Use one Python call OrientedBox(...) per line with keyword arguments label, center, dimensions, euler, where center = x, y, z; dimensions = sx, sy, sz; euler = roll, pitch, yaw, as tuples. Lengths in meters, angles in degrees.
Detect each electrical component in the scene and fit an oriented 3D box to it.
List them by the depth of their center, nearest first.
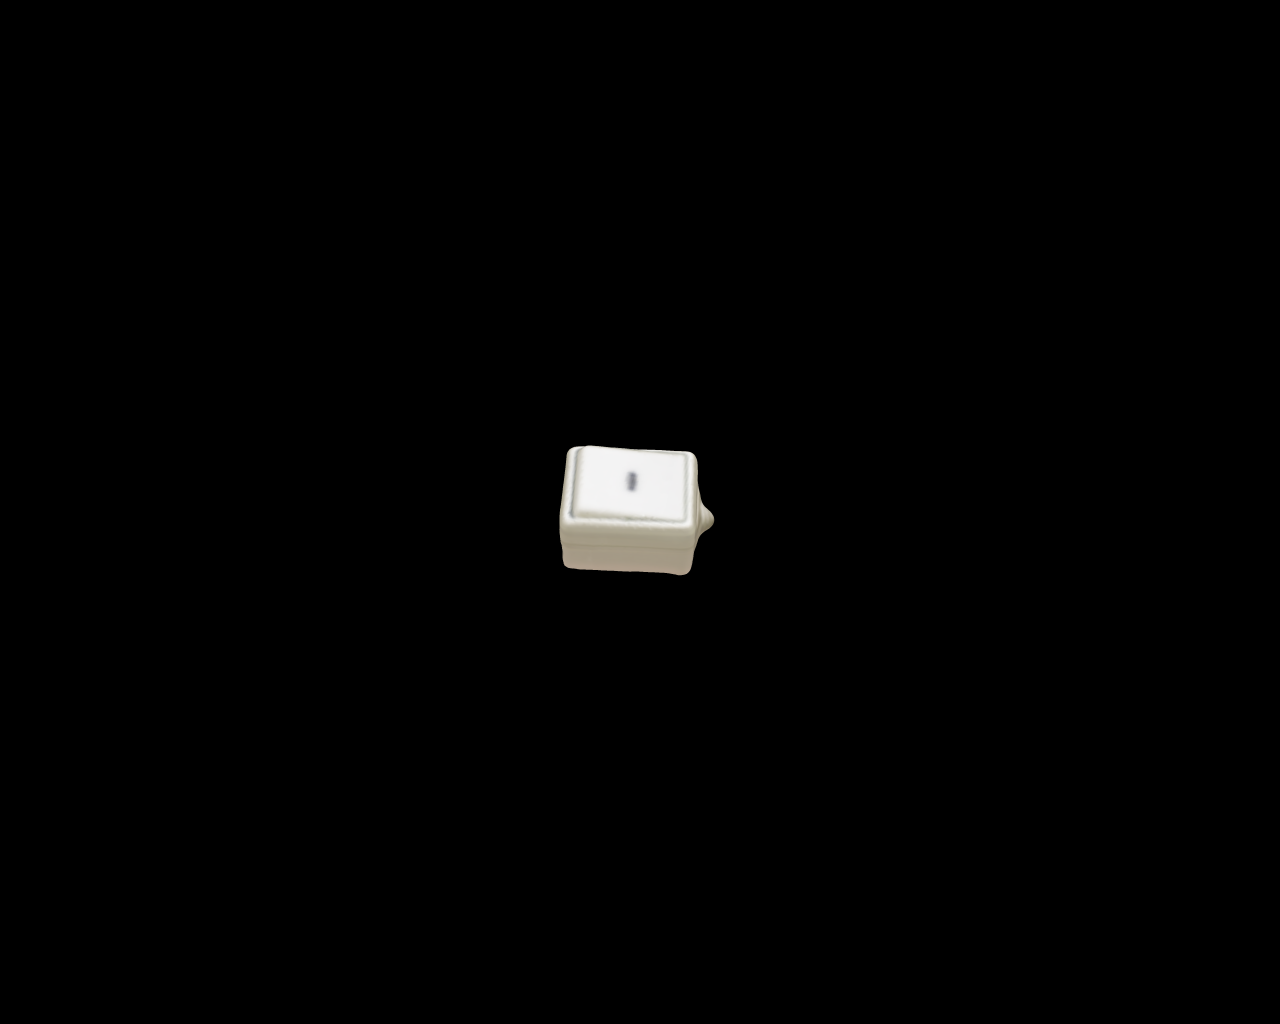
OrientedBox(label="electrical component", center=(0.001, -0.003, 0.650), dimensions=(0.096, 0.062, 0.061), euler=(3, -34, 2))
